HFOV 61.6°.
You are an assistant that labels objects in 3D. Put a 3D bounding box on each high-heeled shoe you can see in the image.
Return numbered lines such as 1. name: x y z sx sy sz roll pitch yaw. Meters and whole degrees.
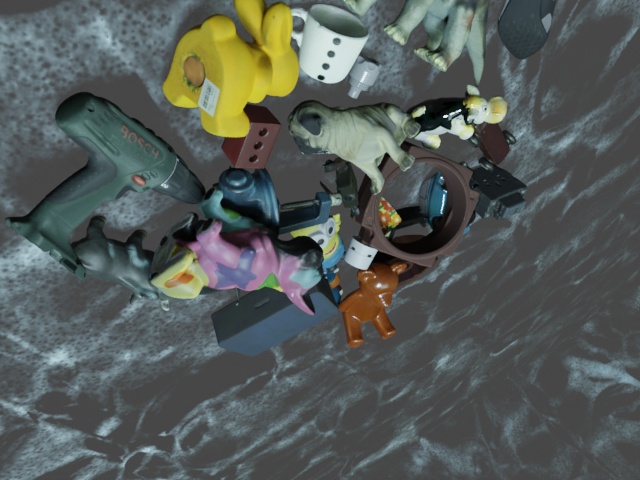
1. high-heeled shoe: 0.359 -0.419 0.886 0.248 0.086 0.145 50 60 -72

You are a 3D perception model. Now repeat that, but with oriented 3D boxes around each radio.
1. radio: -0.085 0.144 1.062 0.230 0.073 0.131 -29 148 13

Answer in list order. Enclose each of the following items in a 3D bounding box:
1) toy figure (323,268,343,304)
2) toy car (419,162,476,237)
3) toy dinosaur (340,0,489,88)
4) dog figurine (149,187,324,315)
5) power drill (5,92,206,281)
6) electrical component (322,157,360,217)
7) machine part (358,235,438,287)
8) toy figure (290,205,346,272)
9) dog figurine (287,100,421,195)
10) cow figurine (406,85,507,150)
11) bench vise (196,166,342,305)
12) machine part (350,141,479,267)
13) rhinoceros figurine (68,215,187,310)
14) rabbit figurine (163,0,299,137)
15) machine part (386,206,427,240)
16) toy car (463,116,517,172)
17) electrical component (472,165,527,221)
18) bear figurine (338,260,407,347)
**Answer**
1. toy figure: 0.012 0.095 1.146 0.064 0.058 0.154 -31 140 -21
2. toy car: 0.255 -0.083 1.114 0.109 0.103 0.161 -20 116 -34
3. toy dinosaur: 0.169 -0.350 0.739 0.404 0.131 0.192 3 129 -51
4. dog figurine: -0.103 0.043 0.764 0.191 0.109 0.219 -42 120 18
5. power drill: -0.264 -0.052 0.677 0.207 0.086 0.231 -50 142 -12
6. electrical component: 0.039 -0.096 0.928 0.045 0.078 0.102 -10 147 14
7. machine part: 0.172 0.049 1.200 0.179 0.056 0.179 -16 155 -8
8. toy figure: -0.004 0.000 1.004 0.180 0.089 0.082 59 47 -64
9. dog figurine: 0.048 -0.186 0.847 0.190 0.172 0.121 29 128 -20
10. cow figurine: 0.223 -0.215 0.908 0.167 0.068 0.098 -14 157 42
11. bench vise: -0.081 -0.031 0.864 0.241 0.129 0.223 -12 133 -19
12. machine part: 0.174 -0.064 0.987 0.201 0.087 0.201 19 99 -18
13. rhinoceros figurine: -0.272 0.040 0.787 0.073 0.112 0.190 -48 136 11
14. rabbit figurine: -0.092 -0.224 0.672 0.173 0.122 0.162 -18 133 -48
15. machine part: 0.176 -0.041 1.155 0.139 0.039 0.084 -17 132 -24
16. toy car: 0.345 -0.209 1.097 0.089 0.053 0.202 -50 148 10
17. electrical component: 0.381 -0.104 1.177 0.115 0.134 0.058 -23 143 -24
18. bear figurine: 0.117 0.129 1.120 0.120 0.132 0.195 -10 157 -23
